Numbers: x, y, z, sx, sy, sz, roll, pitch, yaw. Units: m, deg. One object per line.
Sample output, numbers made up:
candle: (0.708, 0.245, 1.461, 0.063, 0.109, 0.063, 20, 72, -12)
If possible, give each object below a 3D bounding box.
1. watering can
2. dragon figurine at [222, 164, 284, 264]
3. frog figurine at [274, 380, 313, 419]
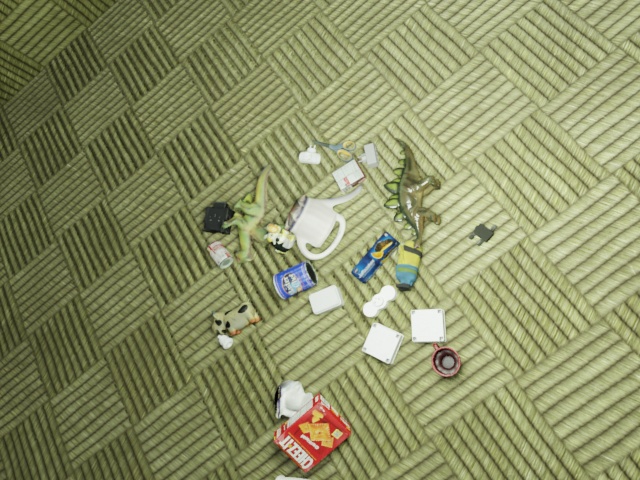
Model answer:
watering can: (0.006, -0.099, 1.965, 0.223, 0.104, 0.350, 30, 81, -10)
dragon figurine: (-0.238, -0.086, 2.095, 0.244, 0.122, 0.410, 35, 91, 8)
frog figurine: (-0.080, 0.574, 1.840, 0.159, 0.121, 0.140, 7, 69, -14)
